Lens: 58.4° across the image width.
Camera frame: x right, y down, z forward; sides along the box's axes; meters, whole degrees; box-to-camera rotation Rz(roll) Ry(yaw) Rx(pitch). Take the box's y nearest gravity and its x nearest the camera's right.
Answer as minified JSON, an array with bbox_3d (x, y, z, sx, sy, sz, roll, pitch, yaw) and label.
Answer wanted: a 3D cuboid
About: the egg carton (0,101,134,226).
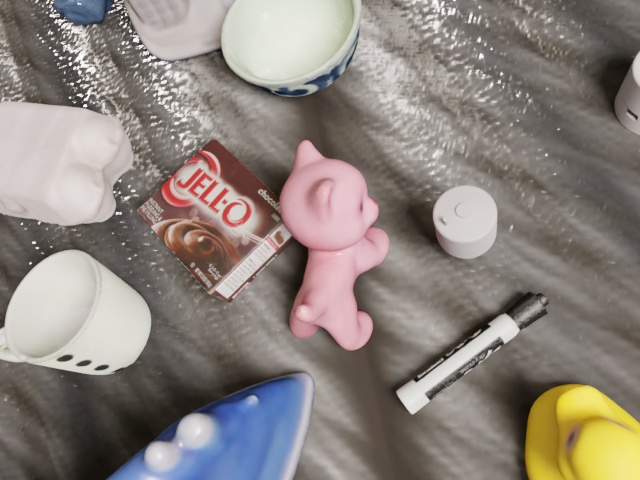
[{"bbox_3d":[-0.247,-0.068,0.519,0.150,0.069,0.107,8,72,19],"label":"egg carton"}]

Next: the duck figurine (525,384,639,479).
[{"bbox_3d":[0.158,0.129,0.318,0.077,0.086,0.104,-20,65,8],"label":"duck figurine"}]

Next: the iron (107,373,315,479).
[{"bbox_3d":[-0.110,0.172,0.347,0.118,0.142,0.258,38,83,25],"label":"iron"}]

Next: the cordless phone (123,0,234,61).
[{"bbox_3d":[-0.122,-0.251,0.489,0.147,0.185,0.094,-16,66,10],"label":"cordless phone"}]

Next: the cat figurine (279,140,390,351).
[{"bbox_3d":[0.004,0.001,0.394,0.067,0.118,0.128,6,71,18],"label":"cat figurine"}]

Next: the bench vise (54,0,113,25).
[{"bbox_3d":[-0.263,-0.353,0.550,0.121,0.220,0.207,-11,67,12],"label":"bench vise"}]
